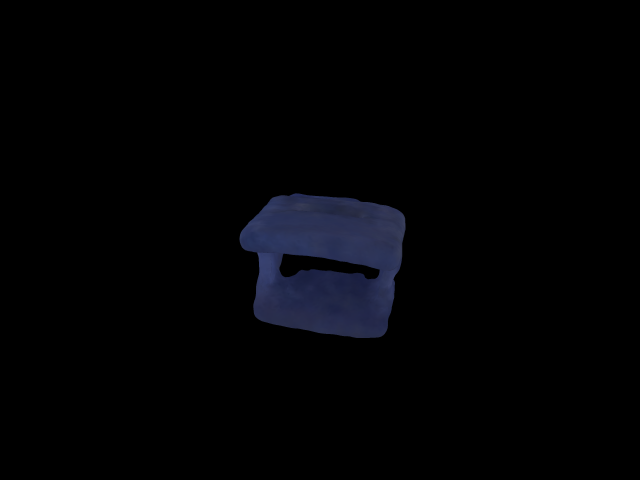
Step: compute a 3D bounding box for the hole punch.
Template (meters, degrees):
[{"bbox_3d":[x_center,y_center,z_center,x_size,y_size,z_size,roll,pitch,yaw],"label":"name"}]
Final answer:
[{"bbox_3d":[0.004,0.001,0.400,0.108,0.091,0.101,7,47,7],"label":"hole punch"}]
